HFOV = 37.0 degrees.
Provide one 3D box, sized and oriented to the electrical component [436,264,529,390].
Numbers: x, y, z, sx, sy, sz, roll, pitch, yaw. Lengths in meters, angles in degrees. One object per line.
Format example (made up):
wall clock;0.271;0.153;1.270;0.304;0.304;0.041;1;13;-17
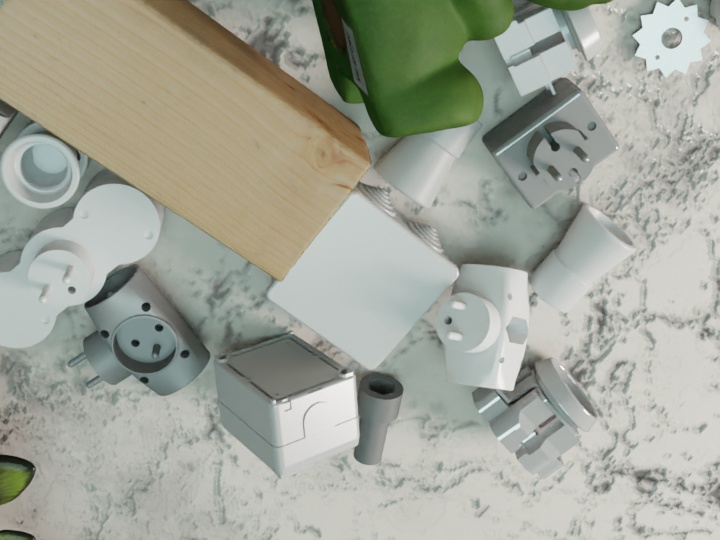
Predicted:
electrical component;0.073;0.035;0.680;0.043;0.079;0.077;5;85;31

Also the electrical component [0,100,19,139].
electrical component;-0.256;-0.101;0.608;0.113;0.078;0.057;35;102;-17

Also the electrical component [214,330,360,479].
electrical component;-0.051;0.085;0.696;0.062;0.096;0.061;-17;116;-30

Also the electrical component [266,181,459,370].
electrical component;0.000;0.000;0.686;0.100;0.048;0.099;36;105;-17

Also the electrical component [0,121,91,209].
electrical component;-0.185;-0.066;0.640;0.045;0.055;0.045;-2;112;-4

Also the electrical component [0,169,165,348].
electrical component;-0.180;-0.002;0.656;0.138;0.073;0.052;-38;110;10

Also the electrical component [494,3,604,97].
electrical component;0.111;-0.139;0.641;0.055;0.048;0.066;-24;113;13

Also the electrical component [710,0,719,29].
electrical component;0.235;-0.154;0.644;0.040;0.046;0.040;-2;112;-4

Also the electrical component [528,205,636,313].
electrical component;0.142;-0.004;0.701;0.044;0.044;0.065;34;111;-16

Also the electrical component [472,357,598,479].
electrical component;0.123;0.096;0.731;0.057;0.058;0.078;-39;108;13

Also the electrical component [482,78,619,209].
electrical component;0.119;-0.072;0.651;0.066;0.076;0.047;-36;110;10

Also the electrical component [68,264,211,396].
electrical component;-0.151;0.049;0.695;0.079;0.044;0.077;-32;111;9

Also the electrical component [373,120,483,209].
electrical component;0.045;-0.076;0.664;0.044;0.044;0.065;34;101;-17
